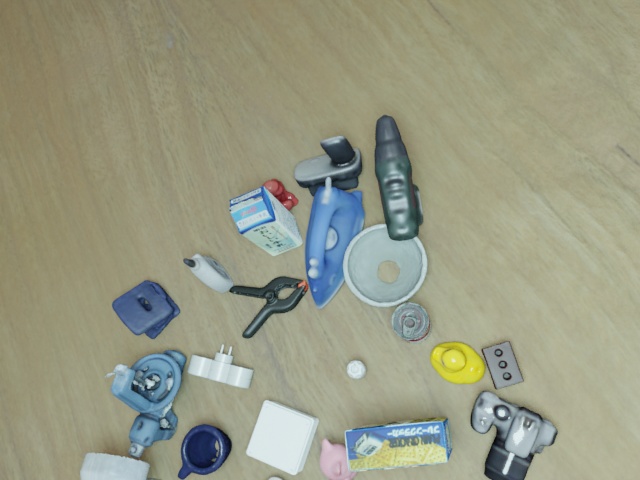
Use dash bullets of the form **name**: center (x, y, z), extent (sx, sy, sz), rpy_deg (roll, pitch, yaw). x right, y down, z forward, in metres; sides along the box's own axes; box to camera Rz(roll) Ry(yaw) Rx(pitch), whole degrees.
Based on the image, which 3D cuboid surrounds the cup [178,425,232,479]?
- **cup**: center (-0.221, 0.420, 1.125), extent (0.091, 0.095, 0.118), rpy_deg (39, 87, 20)

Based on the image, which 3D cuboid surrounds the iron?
- **iron**: center (0.011, 0.004, 1.155), extent (0.118, 0.142, 0.258), rpy_deg (7, 77, 16)

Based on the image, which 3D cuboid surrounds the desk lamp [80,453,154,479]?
- **desk lamp**: center (-0.371, 0.500, 1.078), extent (0.117, 0.214, 0.203), rpy_deg (0, 75, 15)

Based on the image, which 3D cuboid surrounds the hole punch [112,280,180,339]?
- **hole punch**: center (-0.377, 0.146, 1.242), extent (0.101, 0.091, 0.108), rpy_deg (-46, 69, -1)

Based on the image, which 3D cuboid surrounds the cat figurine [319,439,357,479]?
- **cat figurine**: center (0.034, 0.429, 1.046), extent (0.067, 0.118, 0.128), rpy_deg (-3, 74, 14)

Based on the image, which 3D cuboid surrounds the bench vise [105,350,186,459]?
- **bench vise**: center (-0.336, 0.315, 1.116), extent (0.121, 0.220, 0.207), rpy_deg (-10, 73, 12)

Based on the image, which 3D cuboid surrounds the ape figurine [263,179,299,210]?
- **ape figurine**: center (-0.096, -0.100, 1.237), extent (0.076, 0.092, 0.078), rpy_deg (-14, 72, 11)

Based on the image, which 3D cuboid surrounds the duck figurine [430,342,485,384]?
- **duck figurine**: center (0.254, 0.227, 1.062), extent (0.104, 0.086, 0.077), rpy_deg (21, 81, 19)

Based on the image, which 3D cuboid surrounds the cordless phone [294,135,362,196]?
- **cordless phone**: center (0.007, -0.168, 1.180), extent (0.147, 0.185, 0.094), rpy_deg (-15, 72, 10)

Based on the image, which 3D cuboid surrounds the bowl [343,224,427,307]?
- **bowl**: center (0.133, 0.055, 1.146), extent (0.167, 0.075, 0.167), rpy_deg (-4, 74, 13)

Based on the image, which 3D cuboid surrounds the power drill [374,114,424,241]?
- **power drill**: center (0.151, -0.100, 1.112), extent (0.075, 0.209, 0.229), rpy_deg (-11, 73, 12)

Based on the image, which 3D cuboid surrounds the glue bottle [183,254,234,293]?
- **glue bottle**: center (-0.239, 0.061, 1.186), extent (0.037, 0.173, 0.078), rpy_deg (-39, 69, 2)

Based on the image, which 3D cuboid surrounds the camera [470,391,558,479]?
- **camera**: center (0.324, 0.354, 1.002), extent (0.143, 0.101, 0.137), rpy_deg (22, 82, 19)

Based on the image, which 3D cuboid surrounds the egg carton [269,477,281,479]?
- **egg carton**: center (-0.066, 0.528, 1.070), extent (0.150, 0.069, 0.107), rpy_deg (38, 87, 20)
